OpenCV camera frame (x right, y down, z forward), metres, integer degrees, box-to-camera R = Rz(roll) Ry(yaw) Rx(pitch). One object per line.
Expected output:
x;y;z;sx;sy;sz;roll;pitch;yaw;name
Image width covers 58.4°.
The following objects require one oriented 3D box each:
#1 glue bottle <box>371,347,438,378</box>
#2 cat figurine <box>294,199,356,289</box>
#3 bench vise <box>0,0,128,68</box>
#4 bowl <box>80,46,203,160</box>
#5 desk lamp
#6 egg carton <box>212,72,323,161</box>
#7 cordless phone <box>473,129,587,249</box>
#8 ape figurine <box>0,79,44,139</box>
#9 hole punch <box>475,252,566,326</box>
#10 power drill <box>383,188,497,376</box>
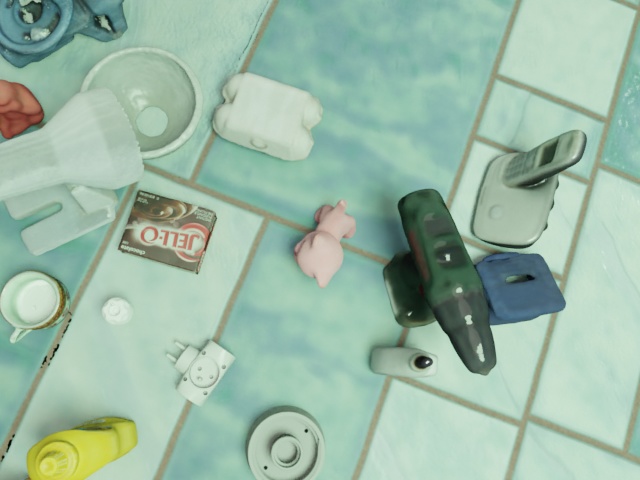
0.115;0.156;0.728;0.078;0.173;0.037;6;77;-4;glue bottle
0.007;0.003;0.777;0.067;0.117;0.128;26;77;0;cat figurine
-0.361;-0.339;0.759;0.121;0.219;0.207;43;77;4;bench vise
-0.246;-0.182;0.812;0.167;0.074;0.167;1;78;-6;bowl
-0.315;-0.080;0.712;0.203;0.213;0.118;-29;82;-11;desk lamp
-0.076;-0.178;0.832;0.150;0.069;0.107;17;77;-2;egg carton
0.291;-0.069;0.788;0.094;0.185;0.148;17;77;-2;cordless phone
-0.426;-0.188;0.785;0.078;0.092;0.076;8;77;-4;ape figurine
0.273;0.066;0.806;0.109;0.091;0.101;-8;79;-8;hole punch
0.146;0.058;0.734;0.075;0.208;0.229;-14;80;-8;power drill
